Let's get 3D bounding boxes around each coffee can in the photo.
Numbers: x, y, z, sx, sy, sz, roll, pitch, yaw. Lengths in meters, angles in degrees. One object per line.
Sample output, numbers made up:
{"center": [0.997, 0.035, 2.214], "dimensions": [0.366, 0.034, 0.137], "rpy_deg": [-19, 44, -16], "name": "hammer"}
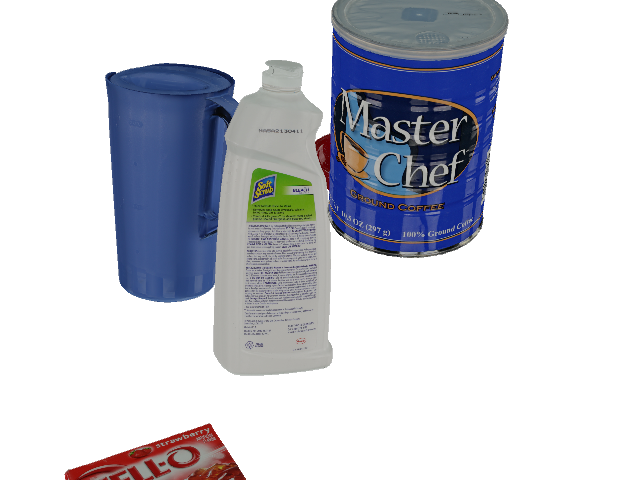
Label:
{"center": [0.056, -0.075, 0.658], "dimensions": [0.103, 0.140, 0.103], "rpy_deg": [1, 35, -1], "name": "coffee can"}

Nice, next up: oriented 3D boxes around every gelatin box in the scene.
{"center": [-0.087, 0.141, 0.584], "dimensions": [0.089, 0.030, 0.073], "rpy_deg": [-15, 27, -20], "name": "gelatin box"}

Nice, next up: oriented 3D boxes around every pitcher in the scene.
{"center": [-0.153, -0.059, 1.134], "dimensions": [0.145, 0.243, 0.149], "rpy_deg": [0, 22, -9], "name": "pitcher"}

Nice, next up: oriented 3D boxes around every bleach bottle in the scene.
{"center": [-0.031, -0.018, 0.859], "dimensions": [0.102, 0.251, 0.068], "rpy_deg": [-3, 21, -23], "name": "bleach bottle"}

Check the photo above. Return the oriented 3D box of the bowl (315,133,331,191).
{"center": [0.066, -0.068, 1.163], "dimensions": [0.162, 0.055, 0.162], "rpy_deg": [4, 27, -2], "name": "bowl"}
